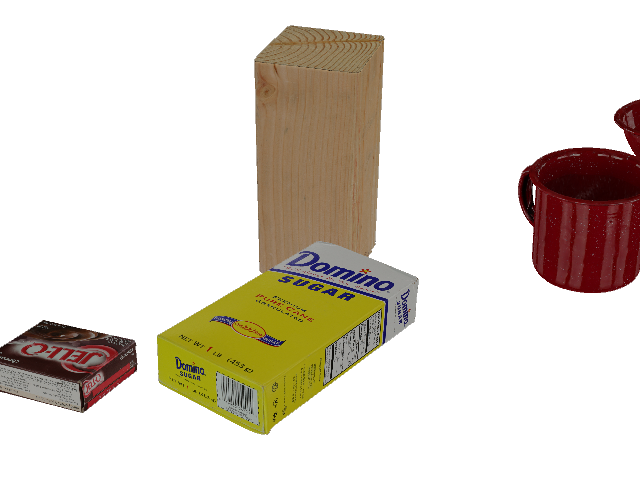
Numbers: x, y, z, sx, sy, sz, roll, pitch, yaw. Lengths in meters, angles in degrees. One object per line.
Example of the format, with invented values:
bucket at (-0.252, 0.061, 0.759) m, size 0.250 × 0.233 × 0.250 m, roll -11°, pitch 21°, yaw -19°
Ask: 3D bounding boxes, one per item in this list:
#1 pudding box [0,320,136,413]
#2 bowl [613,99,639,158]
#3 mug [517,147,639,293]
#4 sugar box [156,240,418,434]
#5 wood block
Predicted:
pudding box at (-0.244, 0.117, 1.009) m, size 0.114 × 0.039 × 0.089 m, roll 7°, pitch 22°, yaw 23°
bowl at (0.350, -0.089, 0.971) m, size 0.162 × 0.055 × 0.162 m, roll -5°, pitch 22°, yaw 2°
mug at (0.194, -0.018, 0.809) m, size 0.093 × 0.081 × 0.117 m, roll -24°, pitch 36°, yaw -31°
sugar box at (-0.018, 0.059, 0.734) m, size 0.093 × 0.048 × 0.175 m, roll 21°, pitch 36°, yaw 31°
wood block at (-0.001, -0.072, 0.940) m, size 0.091 × 0.206 × 0.090 m, roll 10°, pitch 32°, yaw 15°
